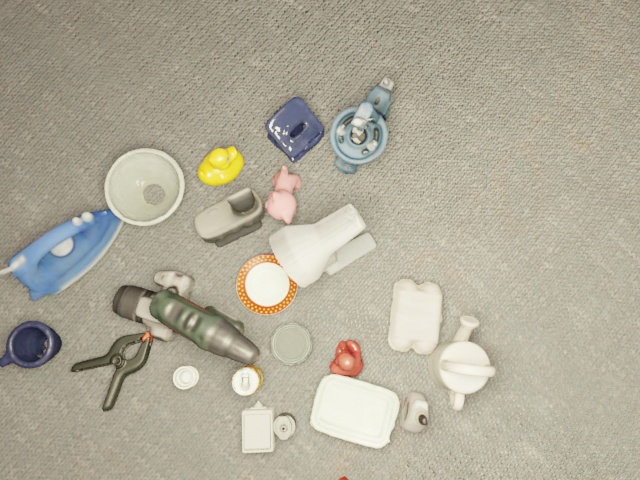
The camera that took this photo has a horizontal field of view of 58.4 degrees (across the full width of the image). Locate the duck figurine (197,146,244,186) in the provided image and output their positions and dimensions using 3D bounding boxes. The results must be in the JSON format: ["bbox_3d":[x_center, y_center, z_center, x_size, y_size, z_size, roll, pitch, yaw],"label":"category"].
[{"bbox_3d":[-0.216,-0.165,1.223,0.104,0.086,0.077,-30,81,-6],"label":"duck figurine"}]

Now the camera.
[{"bbox_3d":[-0.342,0.122,1.162,0.136,0.101,0.143,16,80,2],"label":"camera"}]

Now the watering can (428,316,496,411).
[{"bbox_3d":[0.273,0.237,1.102,0.101,0.194,0.173,-13,80,-3],"label":"watering can"}]

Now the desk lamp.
[{"bbox_3d":[0.010,0.004,1.131,0.203,0.213,0.118,-31,81,-6],"label":"desk lamp"}]

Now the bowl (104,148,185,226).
[{"bbox_3d":[-0.363,-0.105,1.216,0.167,0.075,0.167,0,80,-1],"label":"bowl"}]

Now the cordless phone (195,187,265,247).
[{"bbox_3d":[-0.188,-0.059,1.154,0.147,0.185,0.094,-31,81,-6],"label":"cordless phone"}]

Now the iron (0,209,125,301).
[{"bbox_3d":[-0.518,0.004,1.160,0.258,0.141,0.118,-40,82,-7],"label":"iron"}]

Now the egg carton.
[{"bbox_3d":[0.197,0.158,1.179,0.107,0.069,0.150,6,80,1],"label":"egg carton"}]

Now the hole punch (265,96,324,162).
[{"bbox_3d":[-0.051,-0.238,1.235,0.109,0.091,0.101,-44,83,-8],"label":"hole punch"}]

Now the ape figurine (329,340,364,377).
[{"bbox_3d":[0.054,0.242,1.150,0.078,0.092,0.076,-34,82,-6],"label":"ape figurine"}]

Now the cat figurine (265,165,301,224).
[{"bbox_3d":[-0.078,-0.092,1.195,0.067,0.118,0.128,6,80,1],"label":"cat figurine"}]

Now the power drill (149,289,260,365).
[{"bbox_3d":[-0.208,0.171,1.100,0.229,0.208,0.076,27,81,4],"label":"power drill"}]

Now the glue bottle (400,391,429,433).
[{"bbox_3d":[0.185,0.335,1.094,0.037,0.173,0.078,11,80,2],"label":"glue bottle"}]

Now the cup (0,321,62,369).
[{"bbox_3d":[-0.570,0.217,1.145,0.118,0.095,0.091,-33,82,-6],"label":"cup"}]

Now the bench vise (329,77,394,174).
[{"bbox_3d":[0.086,-0.256,1.175,0.121,0.220,0.207,10,80,1],"label":"bench vise"}]
